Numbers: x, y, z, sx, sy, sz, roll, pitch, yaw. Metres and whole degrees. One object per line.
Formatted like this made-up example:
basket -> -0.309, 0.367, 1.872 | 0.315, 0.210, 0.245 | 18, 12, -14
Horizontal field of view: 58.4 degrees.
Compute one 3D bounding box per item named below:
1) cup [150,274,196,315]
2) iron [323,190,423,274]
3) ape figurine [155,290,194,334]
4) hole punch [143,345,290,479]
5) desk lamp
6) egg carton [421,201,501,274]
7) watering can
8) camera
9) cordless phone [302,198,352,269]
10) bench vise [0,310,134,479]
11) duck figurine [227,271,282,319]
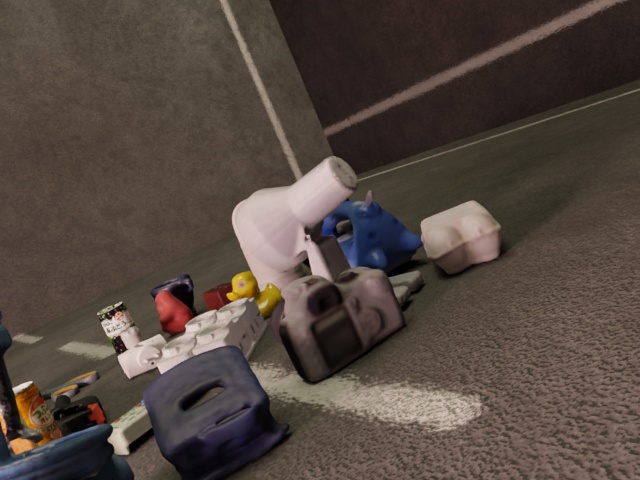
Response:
cup -> -0.301, 0.131, 1.248 | 0.117, 0.095, 0.092 | -16, 11, 39
iron -> 0.047, -0.001, 0.970 | 0.119, 0.141, 0.257 | -28, 10, -30
ape figurine -> -0.306, 0.146, 1.176 | 0.076, 0.092, 0.078 | -19, 10, 28
hole punch -> -0.099, 0.159, 0.532 | 0.109, 0.091, 0.101 | -26, 9, -17
desk lamp -> 0.007, 0.003, 0.800 | 0.202, 0.213, 0.118 | -18, 10, 31
egg carton -> 0.201, -0.006, 0.828 | 0.107, 0.069, 0.150 | -22, 8, 8
watering can -> -0.107, 0.005, 1.165 | 0.101, 0.194, 0.172 | -29, 10, -35
camera -> 0.002, 0.085, 0.685 | 0.143, 0.101, 0.136 | -27, 9, -26
cordless phone -> 0.008, -0.034, 1.132 | 0.147, 0.185, 0.094 | -22, 9, 10
bench vise -> -0.232, 0.163, 0.420 | 0.121, 0.220, 0.207 | -24, 8, -2
duck figurine -> -0.119, 0.095, 1.005 | 0.077, 0.086, 0.105 | -14, 12, 46
